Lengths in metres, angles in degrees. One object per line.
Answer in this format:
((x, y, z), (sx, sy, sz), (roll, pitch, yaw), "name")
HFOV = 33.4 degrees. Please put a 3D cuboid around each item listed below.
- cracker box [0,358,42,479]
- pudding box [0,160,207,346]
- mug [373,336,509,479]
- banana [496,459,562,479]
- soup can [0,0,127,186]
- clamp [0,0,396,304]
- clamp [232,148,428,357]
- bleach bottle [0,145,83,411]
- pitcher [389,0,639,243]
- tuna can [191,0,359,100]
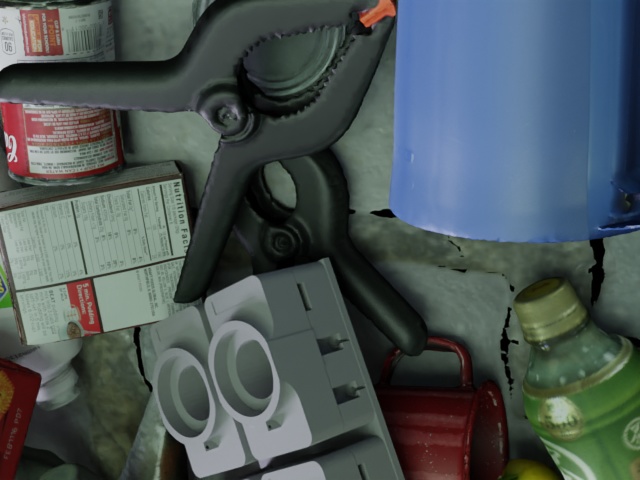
((-0.279, 0.150, 0.667), (0.214, 0.072, 0.164), (-3, 69, 39), "cracker box")
((-0.129, 0.008, 0.629), (0.113, 0.039, 0.090), (-12, 109, -13), "pudding box")
((0.059, 0.113, 0.614), (0.082, 0.093, 0.117), (0, 80, 23), "mug")
((0.136, 0.198, 0.629), (0.037, 0.069, 0.198), (8, 126, 49), "banana")
((-0.148, -0.089, 0.605), (0.068, 0.068, 0.102), (5, 112, 16), "soup can")
((-0.056, -0.074, 0.549), (0.210, 0.036, 0.164), (-37, 112, 23), "clamp")
((-0.004, 0.001, 0.610), (0.120, 0.039, 0.171), (-4, 110, 19), "clamp")
((-0.226, -0.003, 0.670), (0.103, 0.068, 0.251), (-16, 108, 26), "bleach bottle")
((0.102, -0.124, 0.472), (0.149, 0.144, 0.243), (4, 109, 17), "pitcher")
((-0.023, -0.118, 0.572), (0.086, 0.033, 0.086), (7, 113, 16), "tuna can")
